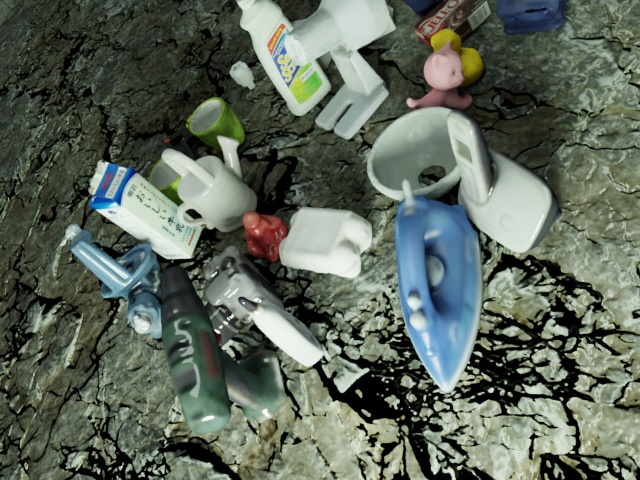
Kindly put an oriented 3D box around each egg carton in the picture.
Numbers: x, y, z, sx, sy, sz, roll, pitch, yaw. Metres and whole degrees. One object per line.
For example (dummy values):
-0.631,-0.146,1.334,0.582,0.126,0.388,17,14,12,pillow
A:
0.008,0.003,0.906,0.149,0.070,0.107,6,64,36,egg carton

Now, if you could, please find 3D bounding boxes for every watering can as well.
-0.206,-0.111,1.040,0.100,0.195,0.173,-1,60,33,watering can

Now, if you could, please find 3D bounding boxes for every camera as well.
-0.153,0.097,0.929,0.137,0.101,0.142,-43,46,1,camera

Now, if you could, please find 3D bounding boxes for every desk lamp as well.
0.040,-0.326,1.008,0.117,0.214,0.203,32,81,43,desk lamp

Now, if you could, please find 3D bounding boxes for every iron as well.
0.138,0.050,0.738,0.118,0.142,0.258,-14,53,26,iron

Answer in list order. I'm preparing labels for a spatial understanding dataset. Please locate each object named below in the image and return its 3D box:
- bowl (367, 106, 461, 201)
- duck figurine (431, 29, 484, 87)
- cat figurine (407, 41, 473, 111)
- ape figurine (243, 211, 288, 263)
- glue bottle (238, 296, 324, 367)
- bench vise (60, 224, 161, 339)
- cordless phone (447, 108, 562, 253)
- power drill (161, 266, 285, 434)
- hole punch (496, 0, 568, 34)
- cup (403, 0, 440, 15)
0.161,-0.118,0.883,0.167,0.075,0.167,-17,52,24,bowl
0.224,-0.313,0.965,0.077,0.086,0.104,-39,47,5,duck figurine
0.189,-0.251,0.924,0.128,0.118,0.067,-46,46,-2,cat figurine
-0.100,-0.015,0.975,0.078,0.092,0.076,-37,47,7,ape figurine
-0.061,0.118,0.803,0.037,0.174,0.078,-43,46,2,glue bottle
-0.334,0.060,0.992,0.121,0.220,0.206,-51,47,-6,bench vise
0.226,-0.079,0.736,0.094,0.186,0.147,-46,46,-1,cordless phone
-0.140,0.166,0.798,0.075,0.209,0.229,-30,48,13,power drill
0.349,-0.405,0.940,0.108,0.091,0.101,7,64,37,hole punch
0.198,-0.473,1.085,0.091,0.095,0.117,-41,46,4,cup
